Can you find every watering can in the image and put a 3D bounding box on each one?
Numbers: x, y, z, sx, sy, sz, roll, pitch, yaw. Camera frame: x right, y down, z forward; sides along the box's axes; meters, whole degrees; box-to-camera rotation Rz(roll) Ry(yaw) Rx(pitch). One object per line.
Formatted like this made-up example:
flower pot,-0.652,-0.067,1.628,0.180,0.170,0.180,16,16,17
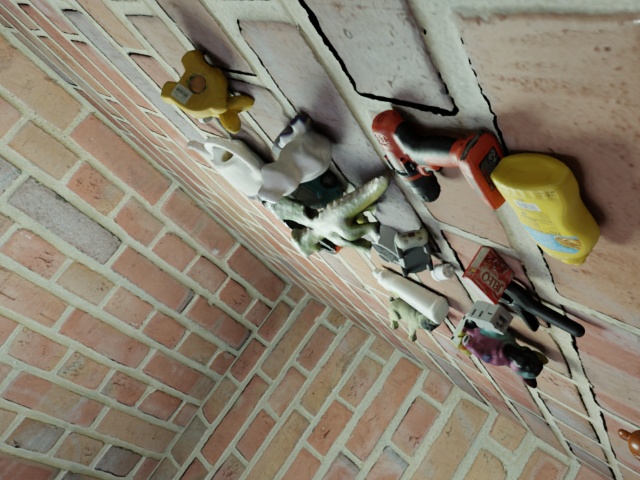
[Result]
watering can,-0.240,-0.212,1.441,0.221,0.105,0.349,43,167,-32

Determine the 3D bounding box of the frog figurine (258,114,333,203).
frog figurine,-0.045,-0.135,0.972,0.121,0.162,0.136,32,149,-35

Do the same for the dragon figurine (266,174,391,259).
dragon figurine,0.003,-0.054,1.080,0.243,0.124,0.402,8,154,1
